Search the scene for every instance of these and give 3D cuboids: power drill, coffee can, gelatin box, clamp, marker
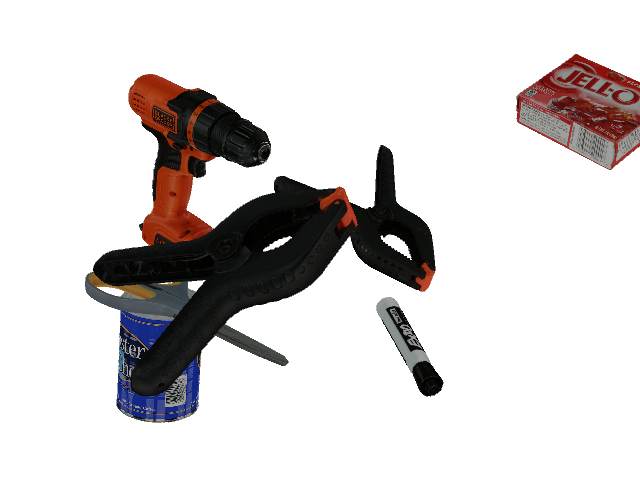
[{"bbox_3d":[-0.125,-0.062,1.095,0.185,0.188,0.057,30,38,34],"label":"power drill"},{"bbox_3d":[-0.196,0.137,1.306,0.103,0.140,0.103,5,17,-2],"label":"coffee can"},{"bbox_3d":[0.202,-0.098,0.794,0.073,0.030,0.089,-35,52,-28],"label":"gelatin box"},{"bbox_3d":[-0.055,0.025,0.649,0.171,0.120,0.039,-23,-40,5],"label":"clamp"},{"bbox_3d":[0.053,-0.023,1.214,0.164,0.210,0.036,-14,-38,-25],"label":"clamp"},{"bbox_3d":[0.069,0.083,0.837,0.020,0.020,0.121,0,28,-15],"label":"marker"}]

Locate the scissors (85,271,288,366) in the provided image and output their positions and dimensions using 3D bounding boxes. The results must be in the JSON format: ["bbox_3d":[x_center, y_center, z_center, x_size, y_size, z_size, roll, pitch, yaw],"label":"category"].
[{"bbox_3d":[-0.101,0.056,0.895,0.202,0.016,0.096,16,23,17],"label":"scissors"}]
